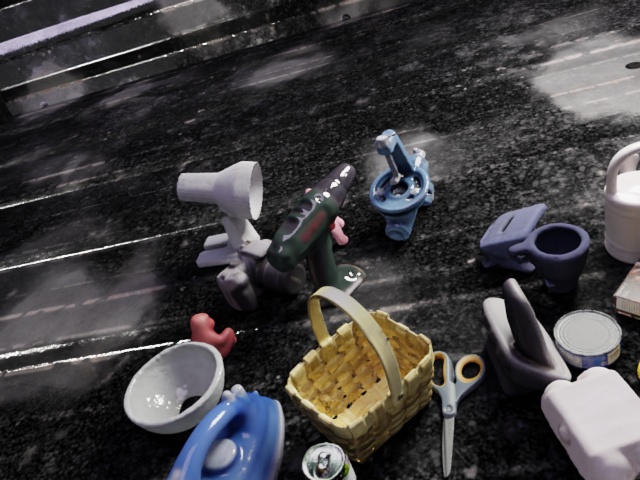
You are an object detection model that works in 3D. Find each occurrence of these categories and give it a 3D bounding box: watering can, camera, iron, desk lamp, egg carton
[{"bbox_3d":[0.491,-0.070,0.889,0.101,0.194,0.172,-20,34,0],"label":"watering can"},{"bbox_3d":[-0.106,0.063,1.097,0.136,0.101,0.143,15,47,41],"label":"camera"},{"bbox_3d":[-0.130,0.282,0.762,0.118,0.142,0.258,-1,38,26],"label":"iron"},{"bbox_3d":[-0.199,-0.058,1.216,0.203,0.214,0.118,-10,35,15],"label":"desk lamp"},{"bbox_3d":[0.332,0.220,0.672,0.107,0.069,0.150,-20,33,0],"label":"egg carton"}]

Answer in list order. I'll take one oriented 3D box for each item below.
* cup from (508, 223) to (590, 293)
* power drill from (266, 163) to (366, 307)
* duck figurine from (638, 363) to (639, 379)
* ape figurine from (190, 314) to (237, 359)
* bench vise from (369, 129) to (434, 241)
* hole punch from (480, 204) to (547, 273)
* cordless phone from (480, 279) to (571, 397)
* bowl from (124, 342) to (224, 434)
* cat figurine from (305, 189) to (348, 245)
[{"bbox_3d":[0.359,0.037,0.895,0.117,0.095,0.091,-9,35,16],"label":"cup"},{"bbox_3d":[0.009,0.004,1.023,0.075,0.209,0.230,15,47,41],"label":"power drill"},{"bbox_3d":[0.450,0.134,0.718,0.104,0.086,0.077,-27,34,-10],"label":"duck figurine"},{"bbox_3d":[-0.196,0.167,1.005,0.077,0.092,0.076,6,42,34],"label":"ape figurine"},{"bbox_3d":[0.153,-0.136,1.137,0.121,0.220,0.207,-10,35,15],"label":"bench vise"},{"bbox_3d":[0.329,-0.008,0.979,0.100,0.091,0.109,12,45,39],"label":"hole punch"},{"bbox_3d":[0.265,0.105,0.766,0.094,0.185,0.147,-18,34,3],"label":"cordless phone"},{"bbox_3d":[-0.221,0.248,0.918,0.167,0.075,0.167,-14,34,10],"label":"bowl"},{"bbox_3d":[0.007,-0.060,1.197,0.067,0.118,0.127,-19,34,3],"label":"cat figurine"}]
